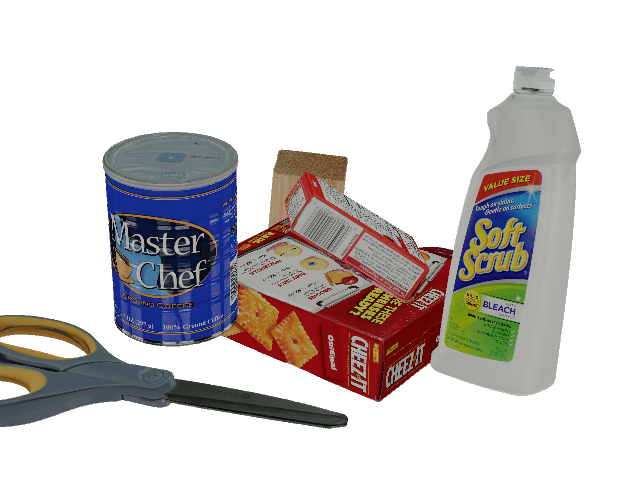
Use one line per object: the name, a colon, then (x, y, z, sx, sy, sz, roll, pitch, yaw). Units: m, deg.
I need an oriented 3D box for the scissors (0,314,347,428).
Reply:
scissors: (-0.097, 0.076, 0.507, 0.202, 0.016, 0.096, 15, 28, 26)

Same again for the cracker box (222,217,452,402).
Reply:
cracker box: (0.014, 0.054, 0.985, 0.214, 0.072, 0.163, 19, 32, 33)

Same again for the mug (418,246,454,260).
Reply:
mug: (0.132, 0.071, 1.185, 0.093, 0.081, 0.117, -25, 41, -31)

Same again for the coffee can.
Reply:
coffee can: (-0.116, -0.003, 0.843, 0.103, 0.140, 0.103, 1, 27, -1)

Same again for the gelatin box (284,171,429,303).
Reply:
gelatin box: (0.022, -0.003, 0.673, 0.089, 0.030, 0.073, 32, 10, -12)

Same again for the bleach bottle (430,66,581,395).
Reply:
bleach bottle: (0.149, -0.011, 0.844, 0.103, 0.251, 0.067, 14, 16, 40)

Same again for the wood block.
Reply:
wood block: (-0.022, -0.002, 1.366, 0.090, 0.206, 0.090, 7, 25, 1)
